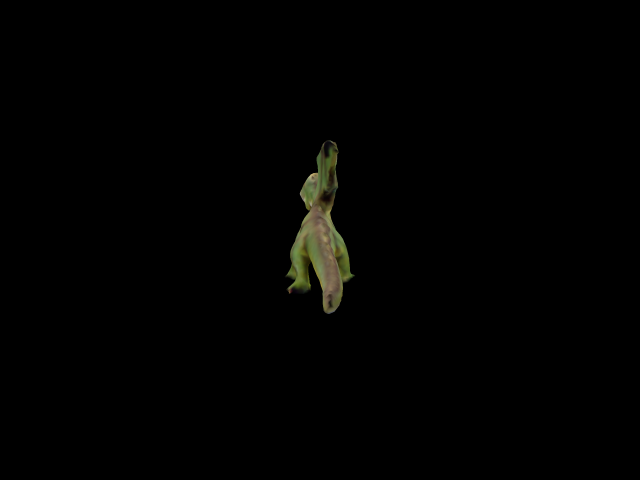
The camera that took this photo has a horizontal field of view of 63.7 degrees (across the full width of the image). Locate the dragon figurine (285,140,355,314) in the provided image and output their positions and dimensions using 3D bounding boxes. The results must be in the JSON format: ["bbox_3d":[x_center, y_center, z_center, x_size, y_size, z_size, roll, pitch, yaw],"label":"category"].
[{"bbox_3d":[0.003,-0.043,0.850,0.122,0.241,0.412,-1,7,-7],"label":"dragon figurine"}]
